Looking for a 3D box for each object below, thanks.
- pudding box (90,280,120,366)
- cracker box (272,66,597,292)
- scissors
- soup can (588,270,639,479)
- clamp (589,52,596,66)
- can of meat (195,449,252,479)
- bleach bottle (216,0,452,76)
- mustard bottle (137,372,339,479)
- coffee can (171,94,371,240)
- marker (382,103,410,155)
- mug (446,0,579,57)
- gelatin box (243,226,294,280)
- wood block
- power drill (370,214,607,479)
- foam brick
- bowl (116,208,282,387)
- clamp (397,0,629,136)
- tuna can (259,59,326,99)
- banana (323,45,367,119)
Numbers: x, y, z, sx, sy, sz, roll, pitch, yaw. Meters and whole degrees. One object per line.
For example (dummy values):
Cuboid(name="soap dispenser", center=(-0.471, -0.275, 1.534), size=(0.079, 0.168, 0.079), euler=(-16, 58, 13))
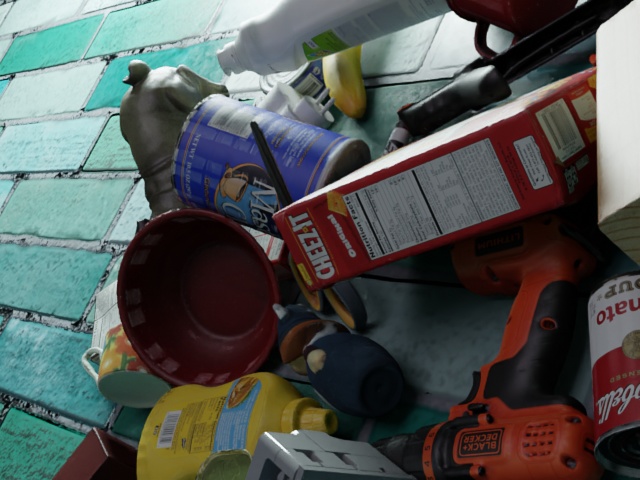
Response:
Cuboid(name="pudding box", center=(-0.179, 0.069, 1.067), size=(0.114, 0.039, 0.090), euler=(-35, 39, 26))
Cuboid(name="cracker box", center=(0.099, -0.043, 0.752), size=(0.214, 0.072, 0.163), euler=(-21, 6, 38))
Cuboid(name="scissors", center=(-0.005, 0.001, 0.816), size=(0.016, 0.202, 0.096), euler=(-38, 56, -18))
Cuboid(name="soup can", center=(0.190, 0.077, 0.613), size=(0.069, 0.068, 0.102), euler=(-23, 44, 35))
Cuboid(name="clamp", center=(0.271, -0.158, 0.746), size=(0.172, 0.039, 0.120), euler=(-40, 24, 27))
Cuboid(name="can of meat", center=(-0.048, 0.212, 0.753), size=(0.058, 0.083, 0.102), euler=(-16, 49, 40))
Cuboid(name="bleach bottle", center=(0.016, -0.212, 0.984), size=(0.251, 0.102, 0.068), euler=(-19, 73, 18))
Cuboid(name="mustard bottle", center=(-0.062, 0.154, 0.842), size=(0.192, 0.058, 0.096), euler=(-17, 46, 40))
Cuboid(name="coffee can", center=(-0.041, -0.057, 0.912), size=(0.140, 0.102, 0.102), euler=(20, 74, 21))
Cuboid(name="marker", center=(0.061, -0.067, 0.927), size=(0.020, 0.020, 0.121), euler=(0, 60, 49))
Cuboid(name="mug", center=(0.158, -0.205, 0.886), size=(0.082, 0.093, 0.117), euler=(40, 121, 50))
Cuboid(name="gelatin box", center=(-0.047, 0.003, 0.981), size=(0.089, 0.030, 0.073), euler=(-14, 49, 43))
Cuboid(name="wood block", center=(0.225, -0.071, 0.633), size=(0.091, 0.090, 0.206), euler=(-38, 23, 37))
Cuboid(name="power drill", center=(0.111, 0.083, 0.710), size=(0.185, 0.057, 0.187), euler=(-15, 51, 43))
Cuboid(name="foam brick", center=(-0.198, 0.217, 0.948), size=(0.078, 0.053, 0.051), euler=(-51, 34, 2))
Cuboid(name="bowl", center=(-0.096, 0.049, 0.933), size=(0.162, 0.162, 0.055), euler=(-35, -6, 24))
Cuboid(name="clamp", center=(0.122, -0.120, 0.833), size=(0.164, 0.036, 0.210), euler=(-35, 6, -39))
Cuboid(name="tuna can", center=(-0.022, -0.176, 1.104), size=(0.086, 0.033, 0.086), euler=(-30, 41, 29))
Cuboid(name="banana", center=(0.034, -0.197, 1.054), size=(0.070, 0.037, 0.197), euler=(-13, 51, 43))
